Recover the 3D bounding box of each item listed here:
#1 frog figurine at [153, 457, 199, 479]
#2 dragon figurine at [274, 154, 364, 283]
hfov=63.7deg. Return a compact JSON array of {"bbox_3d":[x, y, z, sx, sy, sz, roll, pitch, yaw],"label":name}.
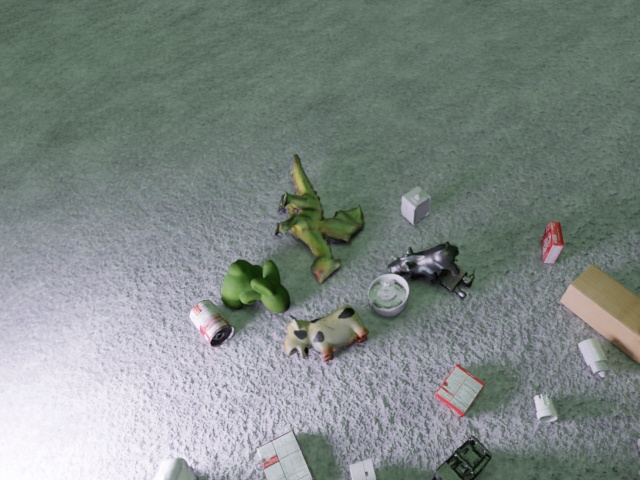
[{"bbox_3d":[-0.294,0.498,1.007,0.122,0.156,0.141,-7,54,3],"label":"frog figurine"},{"bbox_3d":[0.004,-0.073,1.445,0.242,0.119,0.420,12,57,-6],"label":"dragon figurine"}]
